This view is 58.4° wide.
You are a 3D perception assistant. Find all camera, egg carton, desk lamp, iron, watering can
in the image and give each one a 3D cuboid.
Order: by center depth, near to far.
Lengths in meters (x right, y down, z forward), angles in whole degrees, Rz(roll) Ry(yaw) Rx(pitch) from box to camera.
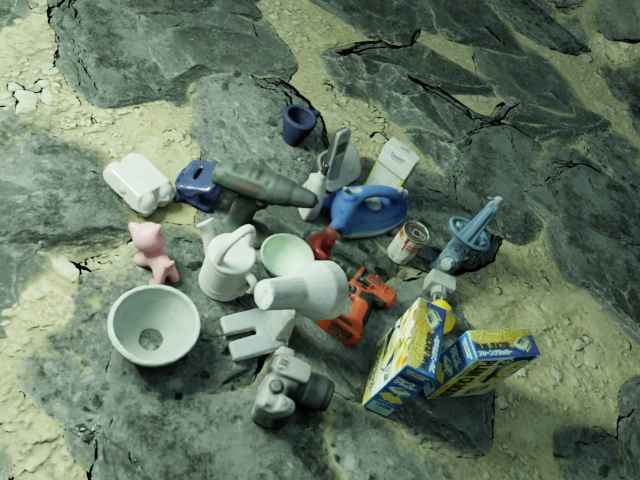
[{"bbox_3d":[-0.044,0.287,1.093,0.137,0.100,0.143,24,49,-5],"label":"camera"},{"bbox_3d":[-0.068,0.134,1.123,0.204,0.213,0.117,-11,60,-30],"label":"desk lamp"},{"bbox_3d":[-0.187,0.031,1.162,0.173,0.194,0.101,30,49,0],"label":"watering can"},{"bbox_3d":[-0.400,-0.123,1.268,0.150,0.069,0.107,41,50,10],"label":"egg carton"},{"bbox_3d":[0.136,-0.092,1.429,0.259,0.141,0.118,-7,58,-27],"label":"iron"}]

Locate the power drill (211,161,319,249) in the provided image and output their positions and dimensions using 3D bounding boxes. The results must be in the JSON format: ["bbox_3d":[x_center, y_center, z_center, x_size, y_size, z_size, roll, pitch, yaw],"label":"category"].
[{"bbox_3d":[-0.134,-0.077,1.256,0.230,0.208,0.075,24,49,-4],"label":"power drill"}]

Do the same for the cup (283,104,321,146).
[{"bbox_3d":[-0.054,-0.304,1.536,0.118,0.095,0.091,-27,69,-36],"label":"cup"}]

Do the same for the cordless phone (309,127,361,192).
[{"bbox_3d":[0.061,-0.220,1.463,0.094,0.185,0.148,46,51,14],"label":"cordless phone"}]

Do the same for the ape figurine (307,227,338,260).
[{"bbox_3d":[0.012,0.005,1.335,0.076,0.092,0.078,45,51,13],"label":"ape figurine"}]

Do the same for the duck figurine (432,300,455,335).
[{"bbox_3d":[0.272,0.173,1.326,0.105,0.086,0.077,17,50,-11],"label":"duck figurine"}]

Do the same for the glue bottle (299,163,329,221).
[{"bbox_3d":[-0.011,-0.123,1.368,0.037,0.173,0.078,-7,58,-27],"label":"glue bottle"}]

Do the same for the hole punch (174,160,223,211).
[{"bbox_3d":[-0.276,-0.136,1.317,0.101,0.091,0.109,24,49,-5],"label":"hole punch"}]

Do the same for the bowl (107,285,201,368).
[{"bbox_3d":[-0.314,0.172,1.081,0.168,0.074,0.167,12,52,-15],"label":"bowl"}]

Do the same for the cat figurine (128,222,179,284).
[{"bbox_3d":[-0.333,0.019,1.158,0.067,0.117,0.127,-30,70,-37],"label":"cat figurine"}]

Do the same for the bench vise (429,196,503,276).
[{"bbox_3d":[0.373,0.000,1.411,0.121,0.219,0.207,25,49,-4],"label":"bench vise"}]
